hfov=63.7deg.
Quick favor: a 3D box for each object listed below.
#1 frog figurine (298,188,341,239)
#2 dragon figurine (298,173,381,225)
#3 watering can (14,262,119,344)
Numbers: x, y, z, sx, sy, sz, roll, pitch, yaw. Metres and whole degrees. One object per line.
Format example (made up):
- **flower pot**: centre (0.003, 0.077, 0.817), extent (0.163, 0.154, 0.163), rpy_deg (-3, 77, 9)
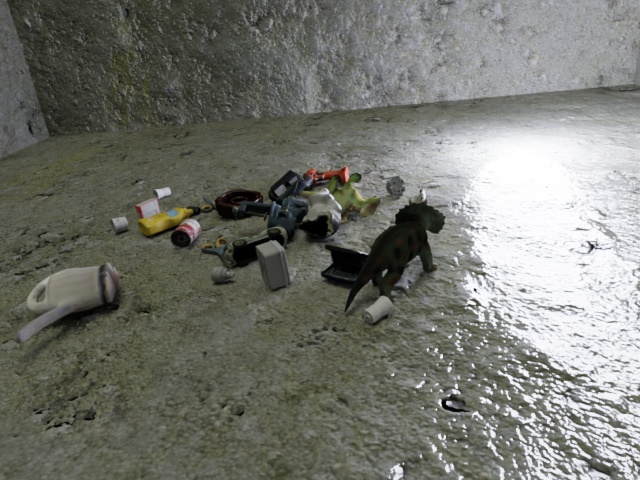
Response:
- **frog figurine**: centre (0.005, -0.082, 1.637), extent (0.121, 0.135, 0.163), rpy_deg (38, 29, -18)
- **dragon figurine**: centre (0.042, -0.119, 1.765), extent (0.409, 0.120, 0.247), rpy_deg (-5, 29, 35)
- **watering can**: centre (-0.640, 0.151, 1.329), extent (0.225, 0.102, 0.353), rpy_deg (-12, 24, -12)
